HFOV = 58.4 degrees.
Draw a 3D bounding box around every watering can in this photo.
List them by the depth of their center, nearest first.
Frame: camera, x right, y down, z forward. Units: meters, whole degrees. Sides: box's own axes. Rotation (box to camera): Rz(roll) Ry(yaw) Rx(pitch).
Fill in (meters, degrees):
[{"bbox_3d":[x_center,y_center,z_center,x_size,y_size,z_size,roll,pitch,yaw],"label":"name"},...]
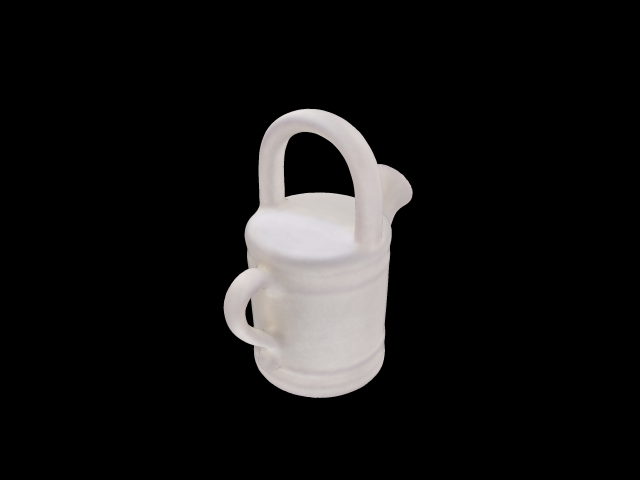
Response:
[{"bbox_3d":[0.002,0.001,0.401,0.100,0.194,0.173,9,32,15],"label":"watering can"}]
